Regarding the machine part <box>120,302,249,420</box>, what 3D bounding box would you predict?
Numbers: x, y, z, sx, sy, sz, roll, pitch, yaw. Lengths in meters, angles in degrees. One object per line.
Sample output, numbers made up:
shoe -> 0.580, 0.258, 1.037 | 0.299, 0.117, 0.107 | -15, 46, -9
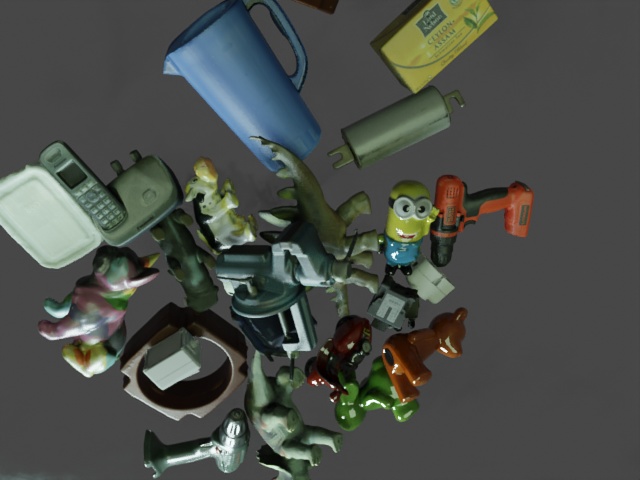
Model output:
machine part -> -0.253, 0.227, 1.017 | 0.201, 0.087, 0.200 | -42, 117, 12

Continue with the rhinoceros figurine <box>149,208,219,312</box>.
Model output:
rhinoceros figurine -> -0.232, 0.037, 0.915 | 0.073, 0.112, 0.190 | -32, 108, -27

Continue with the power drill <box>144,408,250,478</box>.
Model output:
power drill -> -0.245, 0.409, 1.088 | 0.207, 0.086, 0.231 | -10, 140, -11

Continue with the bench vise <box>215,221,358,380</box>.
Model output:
bench vise -> -0.044, 0.088, 0.836 | 0.224, 0.129, 0.240 | -6, 118, 13

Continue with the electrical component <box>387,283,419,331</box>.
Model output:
electrical component -> 0.161, 0.138, 1.079 | 0.078, 0.045, 0.102 | 6, 118, 0

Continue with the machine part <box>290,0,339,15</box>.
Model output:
machine part -> -0.052, -0.356, 0.722 | 0.179, 0.179, 0.056 | 13, 113, -18

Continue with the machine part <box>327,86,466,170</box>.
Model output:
machine part -> 0.125, -0.187, 0.895 | 0.243, 0.079, 0.079 | -27, 119, 2

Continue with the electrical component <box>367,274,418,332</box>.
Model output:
electrical component -> 0.129, 0.132, 1.028 | 0.075, 0.048, 0.119 | 29, 116, 4

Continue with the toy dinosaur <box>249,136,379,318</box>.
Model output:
toy dinosaur -> -0.002, -0.003, 0.910 | 0.199, 0.105, 0.470 | -13, 136, -1

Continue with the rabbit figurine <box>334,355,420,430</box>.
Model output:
rabbit figurine -> 0.098, 0.330, 1.124 | 0.170, 0.121, 0.159 | -36, 112, 4

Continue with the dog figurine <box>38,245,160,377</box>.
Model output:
dog figurine -> -0.355, 0.111, 0.925 | 0.219, 0.109, 0.191 | -32, 116, 1

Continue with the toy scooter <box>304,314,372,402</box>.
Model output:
toy scooter -> 0.043, 0.241, 1.060 | 0.075, 0.135, 0.184 | 35, 103, -24

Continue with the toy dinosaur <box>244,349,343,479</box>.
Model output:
toy dinosaur -> -0.089, 0.365, 1.101 | 0.192, 0.131, 0.404 | -14, 107, 34

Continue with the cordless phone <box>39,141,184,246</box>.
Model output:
cordless phone -> -0.314, -0.095, 0.818 | 0.146, 0.089, 0.184 | -35, 115, 8

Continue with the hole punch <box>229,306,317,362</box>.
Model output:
hole punch -> -0.082, 0.148, 0.984 | 0.115, 0.142, 0.092 | 15, 117, -53

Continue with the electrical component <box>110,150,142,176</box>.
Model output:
electrical component -> -0.294, -0.098, 0.879 | 0.063, 0.021, 0.093 | -27, 120, 3

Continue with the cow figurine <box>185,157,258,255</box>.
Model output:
cow figurine -> -0.181, -0.055, 0.903 | 0.098, 0.068, 0.167 | -26, 118, 8

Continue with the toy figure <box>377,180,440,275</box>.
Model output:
toy figure -> 0.152, -0.023, 0.983 | 0.082, 0.089, 0.180 | -11, 128, -22

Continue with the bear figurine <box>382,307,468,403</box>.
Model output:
bear figurine -> 0.227, 0.222, 1.074 | 0.196, 0.132, 0.120 | -11, 144, -23

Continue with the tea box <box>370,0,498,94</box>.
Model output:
tea box -> 0.176, -0.326, 0.841 | 0.169, 0.068, 0.098 | -42, 118, 11
